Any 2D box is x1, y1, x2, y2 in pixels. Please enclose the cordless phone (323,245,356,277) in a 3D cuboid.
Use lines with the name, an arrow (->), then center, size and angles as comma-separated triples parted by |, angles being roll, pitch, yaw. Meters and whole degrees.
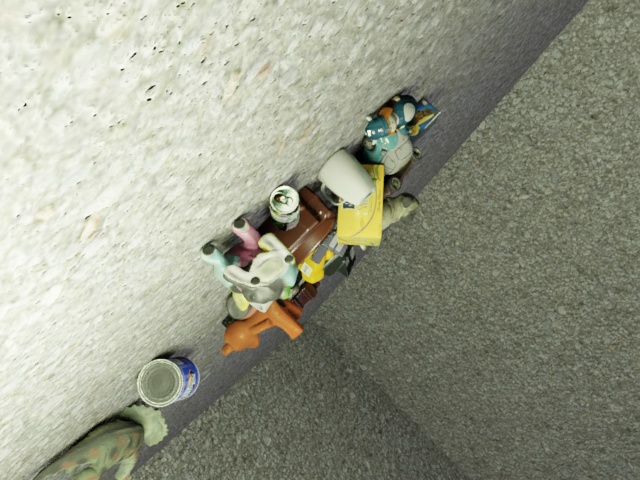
cordless phone -> 0.000, 0.042, 1.495 | 0.147, 0.184, 0.088 | -61, 145, -59

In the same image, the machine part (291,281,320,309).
machine part -> -0.083, 0.156, 1.607 | 0.179, 0.056, 0.179 | -30, -155, 16

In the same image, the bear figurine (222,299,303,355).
bear figurine -> -0.153, 0.230, 1.380 | 0.196, 0.132, 0.120 | -46, -161, 13

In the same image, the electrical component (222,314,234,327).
electrical component -> -0.201, 0.202, 1.525 | 0.115, 0.058, 0.134 | -46, 171, 18

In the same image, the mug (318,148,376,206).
mug -> 0.053, -0.114, 1.100 | 0.109, 0.107, 0.081 | -53, 168, 27

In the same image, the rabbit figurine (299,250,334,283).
rabbit figurine -> -0.003, -0.004, 1.363 | 0.173, 0.122, 0.162 | -35, 151, -40

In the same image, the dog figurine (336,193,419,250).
dog figurine -> 0.151, -0.080, 1.376 | 0.190, 0.121, 0.172 | -32, 160, 10

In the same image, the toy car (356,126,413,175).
toy car -> 0.151, -0.198, 1.195 | 0.109, 0.103, 0.161 | -40, 168, -26

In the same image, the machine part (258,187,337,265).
machine part -> -0.059, -0.007, 1.139 | 0.201, 0.087, 0.201 | -46, 170, 2

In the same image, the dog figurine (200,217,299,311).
dog figurine -> -0.114, 0.068, 0.955 | 0.108, 0.192, 0.219 | -49, 157, -20

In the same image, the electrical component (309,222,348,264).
electrical component -> 0.024, 0.006, 1.260 | 0.119, 0.074, 0.048 | -56, -144, -3

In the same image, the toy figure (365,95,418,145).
toy figure -> 0.144, -0.246, 1.083 | 0.154, 0.064, 0.058 | -44, -171, -39

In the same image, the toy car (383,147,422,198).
toy car -> 0.191, -0.161, 1.349 | 0.089, 0.053, 0.202 | -24, -157, 47

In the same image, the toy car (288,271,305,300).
toy car -> -0.080, 0.104, 1.500 | 0.056, 0.073, 0.202 | -56, 179, 29

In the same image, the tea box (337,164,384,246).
tea box -> 0.089, -0.077, 1.176 | 0.068, 0.098, 0.169 | 78, 14, -75

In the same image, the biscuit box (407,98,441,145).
biscuit box -> 0.204, -0.254, 1.321 | 0.202, 0.059, 0.063 | -45, 173, -6

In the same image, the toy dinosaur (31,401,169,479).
toy dinosaur -> -0.494, 0.481, 1.267 | 0.192, 0.131, 0.404 | -58, 167, -3

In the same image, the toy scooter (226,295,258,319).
toy scooter -> -0.148, 0.112, 1.313 | 0.184, 0.075, 0.135 | -52, 173, 19
